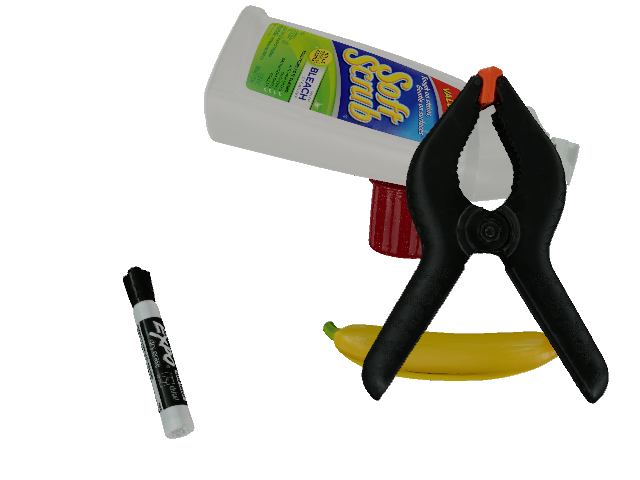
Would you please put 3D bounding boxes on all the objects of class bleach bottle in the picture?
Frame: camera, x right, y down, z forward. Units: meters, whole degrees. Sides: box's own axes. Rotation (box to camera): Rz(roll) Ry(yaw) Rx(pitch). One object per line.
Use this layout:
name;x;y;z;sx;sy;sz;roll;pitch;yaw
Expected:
bleach bottle;0.052;-0.088;0.738;0.251;0.102;0.068;14;-32;10

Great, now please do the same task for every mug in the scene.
mug;0.108;-0.029;1.231;0.117;0.081;0.093;-8;20;-37

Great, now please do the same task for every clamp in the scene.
clamp;0.072;0.003;0.531;0.120;0.171;0.039;-8;-5;-6

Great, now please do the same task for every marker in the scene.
marker;-0.107;0.070;0.696;0.020;0.121;0.020;-16;-27;-9

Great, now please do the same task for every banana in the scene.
banana;0.096;0.085;0.852;0.198;0.037;0.069;5;28;7
